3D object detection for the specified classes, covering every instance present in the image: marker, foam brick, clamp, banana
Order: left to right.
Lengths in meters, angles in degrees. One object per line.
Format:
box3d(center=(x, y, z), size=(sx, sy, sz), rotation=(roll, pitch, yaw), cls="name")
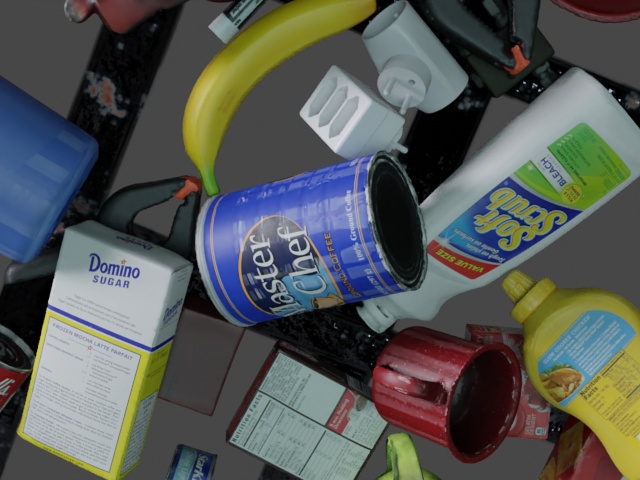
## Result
box3d(center=(-0.162, 0.009, 0.831), size=(0.120, 0.039, 0.171), rotation=(34, 98, -12), cls="clamp")
box3d(center=(-0.095, 0.089, 0.842), size=(0.053, 0.051, 0.078), rotation=(21, 99, -6), cls="foam brick")
box3d(center=(-0.044, -0.128, 0.812), size=(0.069, 0.037, 0.198), rotation=(40, 95, -11), cls="banana")
box3d(center=(-0.036, -0.198, 0.808), size=(0.020, 0.020, 0.121), rotation=(44, 96, -9), cls="marker")
box3d(center=(0.095, -0.217, 0.792), size=(0.164, 0.036, 0.210), rotation=(-19, 91, 3), cls="clamp")

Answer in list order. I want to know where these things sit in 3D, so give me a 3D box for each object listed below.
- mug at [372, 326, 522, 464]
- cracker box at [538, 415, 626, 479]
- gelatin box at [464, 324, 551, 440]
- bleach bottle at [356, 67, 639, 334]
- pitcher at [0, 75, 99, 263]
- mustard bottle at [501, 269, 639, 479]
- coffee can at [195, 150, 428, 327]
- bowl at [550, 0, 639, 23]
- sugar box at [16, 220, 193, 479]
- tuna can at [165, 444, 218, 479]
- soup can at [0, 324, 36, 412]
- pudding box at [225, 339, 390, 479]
box3d(center=(0.086, 0.111, 0.807), size=(0.117, 0.082, 0.093), rotation=(13, 92, -46), cls="mug")
box3d(center=(0.268, 0.213, 0.871), size=(0.164, 0.072, 0.214), rotation=(24, 97, -7), cls="cracker box")
box3d(center=(0.152, 0.116, 0.869), size=(0.073, 0.030, 0.089), rotation=(5, 100, -3), cls="gelatin box")
box3d(center=(0.135, -0.014, 0.828), size=(0.251, 0.068, 0.102), rotation=(-42, 115, 10), cls="bleach bottle")
box3d(center=(-0.294, -0.077, 0.767), size=(0.242, 0.145, 0.149), rotation=(31, 140, -11), cls="pitcher")
box3d(center=(0.211, 0.093, 0.799), size=(0.192, 0.058, 0.096), rotation=(44, 109, 14), cls="mustard bottle")
box3d(center=(-0.005, 0.001, 0.780), size=(0.140, 0.102, 0.103), rotation=(-13, 102, 24), cls="coffee can")
box3d(center=(0.229, -0.245, 0.795), size=(0.162, 0.055, 0.162), rotation=(0, 100, -3), cls="bowl")
box3d(center=(-0.162, 0.083, 0.801), size=(0.093, 0.048, 0.176), rotation=(22, 104, 13), cls="sugar box")
box3d(center=(-0.111, 0.206, 0.845), size=(0.033, 0.086, 0.086), rotation=(19, 99, -4), cls="tuna can")
box3d(center=(-0.278, 0.118, 0.830), size=(0.068, 0.068, 0.102), rotation=(37, 97, -9), cls="soup can")
box3d(center=(-0.008, 0.146, 0.863), size=(0.113, 0.039, 0.090), rotation=(29, 98, -6), cls="pudding box")
